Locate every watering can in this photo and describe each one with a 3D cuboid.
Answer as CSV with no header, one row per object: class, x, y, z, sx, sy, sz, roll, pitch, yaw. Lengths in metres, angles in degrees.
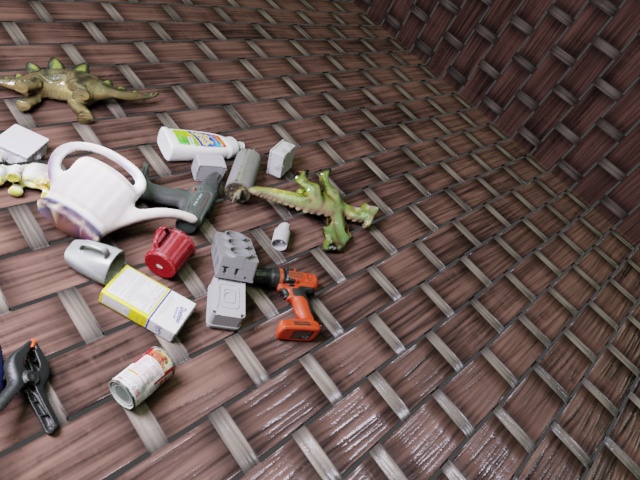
watering can,-0.471,-0.080,1.171,0.346,0.229,0.102,35,-31,-9

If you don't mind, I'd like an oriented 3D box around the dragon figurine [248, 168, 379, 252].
dragon figurine,0.005,-0.075,1.495,0.413,0.246,0.120,-13,-26,-37
